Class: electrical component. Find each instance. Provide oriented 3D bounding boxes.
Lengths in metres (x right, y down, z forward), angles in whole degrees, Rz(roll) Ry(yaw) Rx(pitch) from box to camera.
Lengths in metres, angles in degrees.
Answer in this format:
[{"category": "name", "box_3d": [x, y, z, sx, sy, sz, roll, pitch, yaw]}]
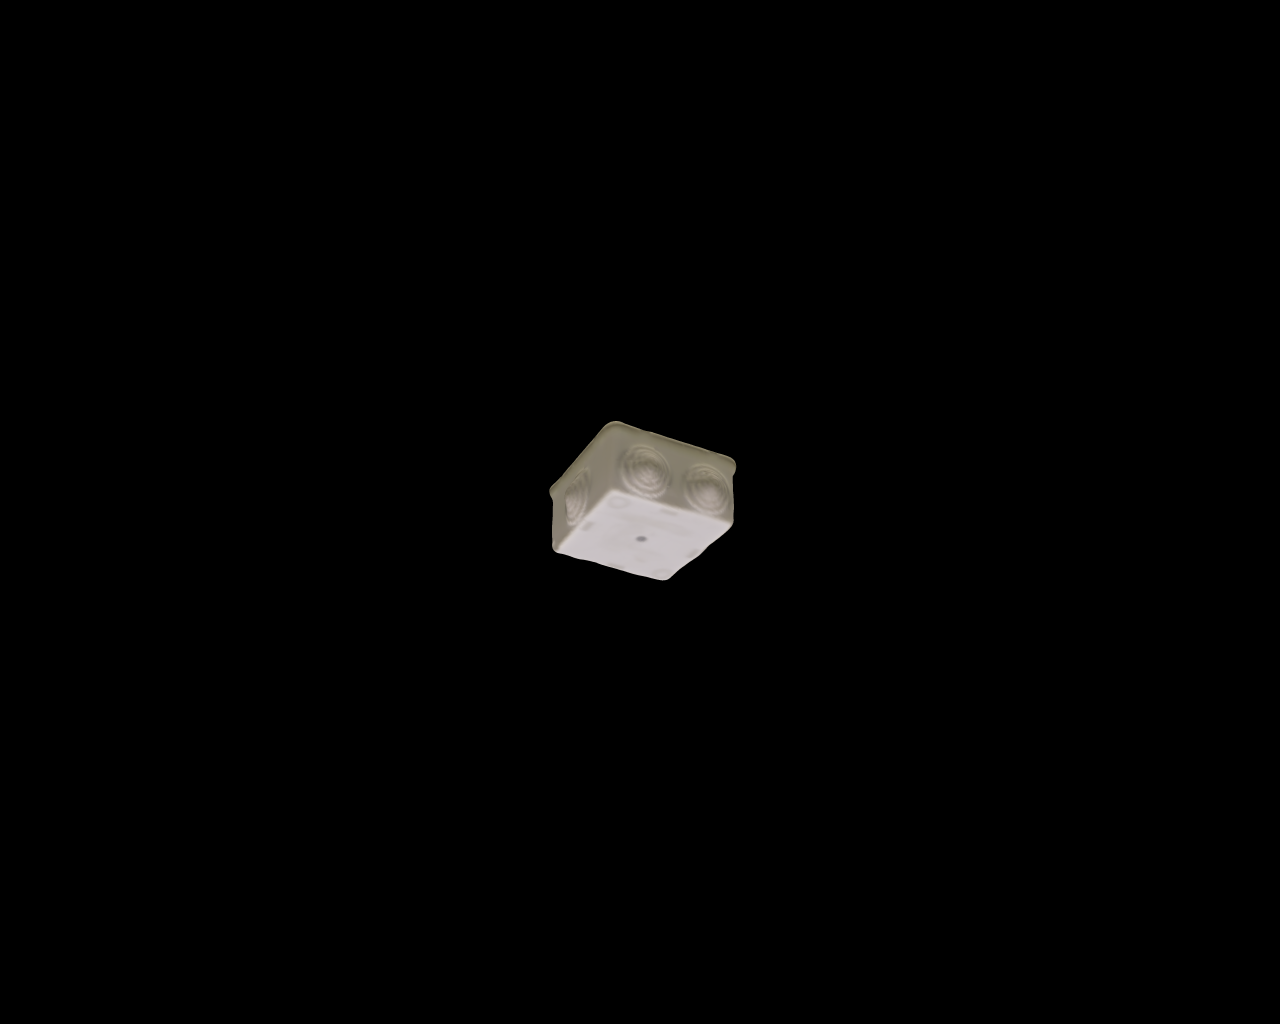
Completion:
[{"category": "electrical component", "box_3d": [0.001, -0.003, 0.650, 0.100, 0.048, 0.099, 17, -36, -24]}]
